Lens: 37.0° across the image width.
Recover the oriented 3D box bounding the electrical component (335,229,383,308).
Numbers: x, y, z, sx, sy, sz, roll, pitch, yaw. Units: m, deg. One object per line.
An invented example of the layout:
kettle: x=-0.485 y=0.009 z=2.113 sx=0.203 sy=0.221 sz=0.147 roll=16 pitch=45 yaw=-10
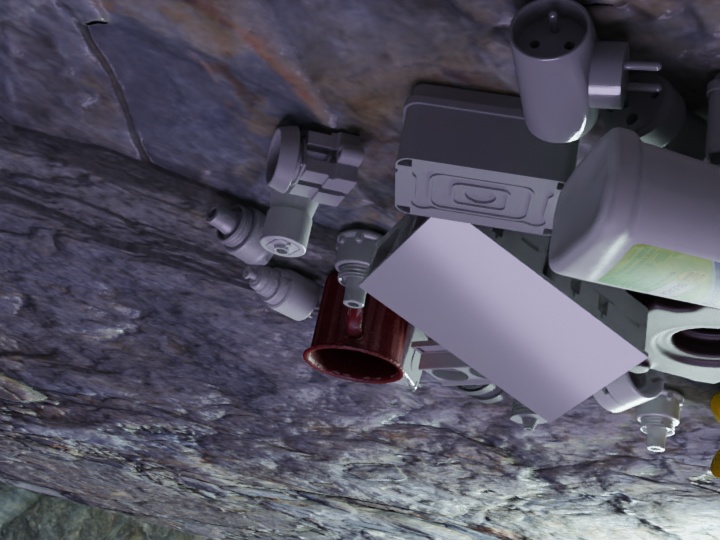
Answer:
electrical component: x=0.000 y=0.000 z=0.887 sx=0.048 sy=0.062 sz=0.048 roll=10 pitch=159 yaw=4

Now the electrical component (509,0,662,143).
electrical component: x=0.126 y=-0.109 z=0.595 sx=0.079 sy=0.044 sz=0.077 roll=6 pitch=154 yaw=19

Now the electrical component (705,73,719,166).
electrical component: x=0.262 y=-0.066 z=0.617 sx=0.109 sy=0.056 sz=0.108 roll=-1 pitch=154 yaw=27

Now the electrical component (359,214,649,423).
electrical component: x=0.109 y=0.018 z=0.799 sx=0.186 sy=0.060 sz=0.105 roll=36 pitch=131 yaw=-12

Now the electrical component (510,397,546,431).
electrical component: x=0.170 y=0.117 z=1.052 sx=0.043 sy=0.081 sz=0.043 roll=10 pitch=157 yaw=4

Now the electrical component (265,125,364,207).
electrical component: x=-0.035 y=-0.074 z=0.755 sx=0.055 sy=0.048 sz=0.066 roll=11 pitch=158 yaw=-17

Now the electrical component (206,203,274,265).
electrical component: x=-0.098 y=-0.033 z=0.882 sx=0.043 sy=0.043 sz=0.062 roll=-13 pitch=145 yaw=44

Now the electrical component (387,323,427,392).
electrical component: x=0.014 y=0.073 z=1.058 sx=0.096 sy=0.061 sz=0.061 roll=10 pitch=158 yaw=23

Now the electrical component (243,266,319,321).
electrical component: x=-0.074 y=0.017 z=0.989 sx=0.078 sy=0.040 sz=0.040 roll=28 pitch=152 yaw=-34

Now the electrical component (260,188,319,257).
electrical component: x=-0.052 y=-0.043 z=0.809 sx=0.044 sy=0.065 sz=0.044 roll=10 pitch=157 yaw=4

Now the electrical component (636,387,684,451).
electrical component: x=0.303 y=0.152 z=1.092 sx=0.048 sy=0.062 sz=0.048 roll=10 pitch=157 yaw=4

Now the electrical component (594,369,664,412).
electrical component: x=0.252 y=0.102 z=1.013 sx=0.055 sy=0.055 sz=0.047 roll=22 pitch=151 yaw=-23

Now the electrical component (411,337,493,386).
electrical component: x=0.120 y=0.067 z=0.982 sx=0.121 sy=0.063 sz=0.079 roll=-7 pitch=151 yaw=37

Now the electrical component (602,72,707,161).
electrical component: x=0.174 y=-0.085 z=0.632 sx=0.045 sy=0.045 sz=0.055 roll=-11 pitch=148 yaw=42

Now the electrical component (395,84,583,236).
electrical component: x=0.081 y=-0.071 z=0.692 sx=0.113 sy=0.057 sz=0.078 roll=9 pitch=157 yaw=6
